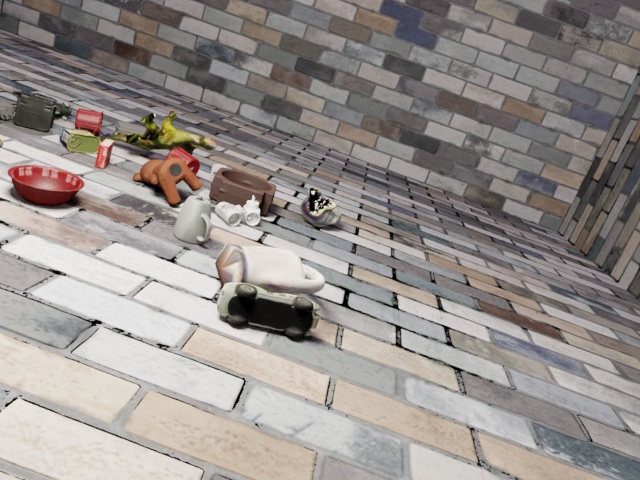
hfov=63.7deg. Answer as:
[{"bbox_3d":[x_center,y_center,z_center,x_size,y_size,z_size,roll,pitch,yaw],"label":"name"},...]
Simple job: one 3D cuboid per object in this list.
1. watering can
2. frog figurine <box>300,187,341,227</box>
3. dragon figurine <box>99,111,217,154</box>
[{"bbox_3d":[-0.128,0.062,1.158,0.224,0.103,0.350,7,7,-26],"label":"watering can"},{"bbox_3d":[0.005,-0.089,1.766,0.138,0.124,0.156,17,-21,19],"label":"frog figurine"},{"bbox_3d":[-0.553,-0.337,1.825,0.409,0.124,0.239,-2,-22,22],"label":"dragon figurine"}]
